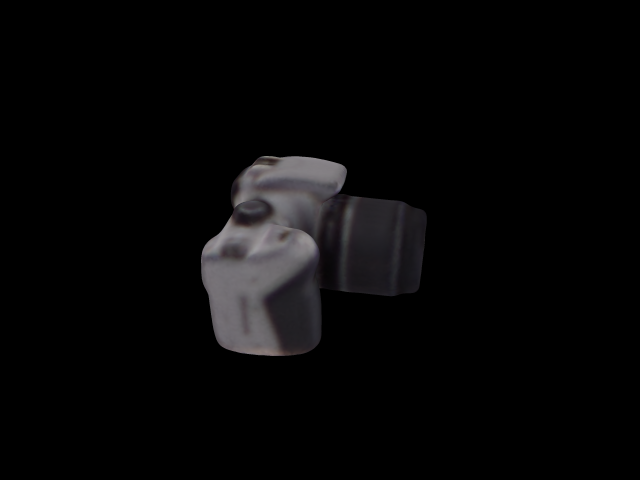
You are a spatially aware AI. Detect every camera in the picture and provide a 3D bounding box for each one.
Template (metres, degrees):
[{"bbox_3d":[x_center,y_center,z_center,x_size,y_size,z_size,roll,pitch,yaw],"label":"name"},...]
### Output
[{"bbox_3d":[0.004,0.001,0.400,0.136,0.101,0.143,6,32,9],"label":"camera"}]
